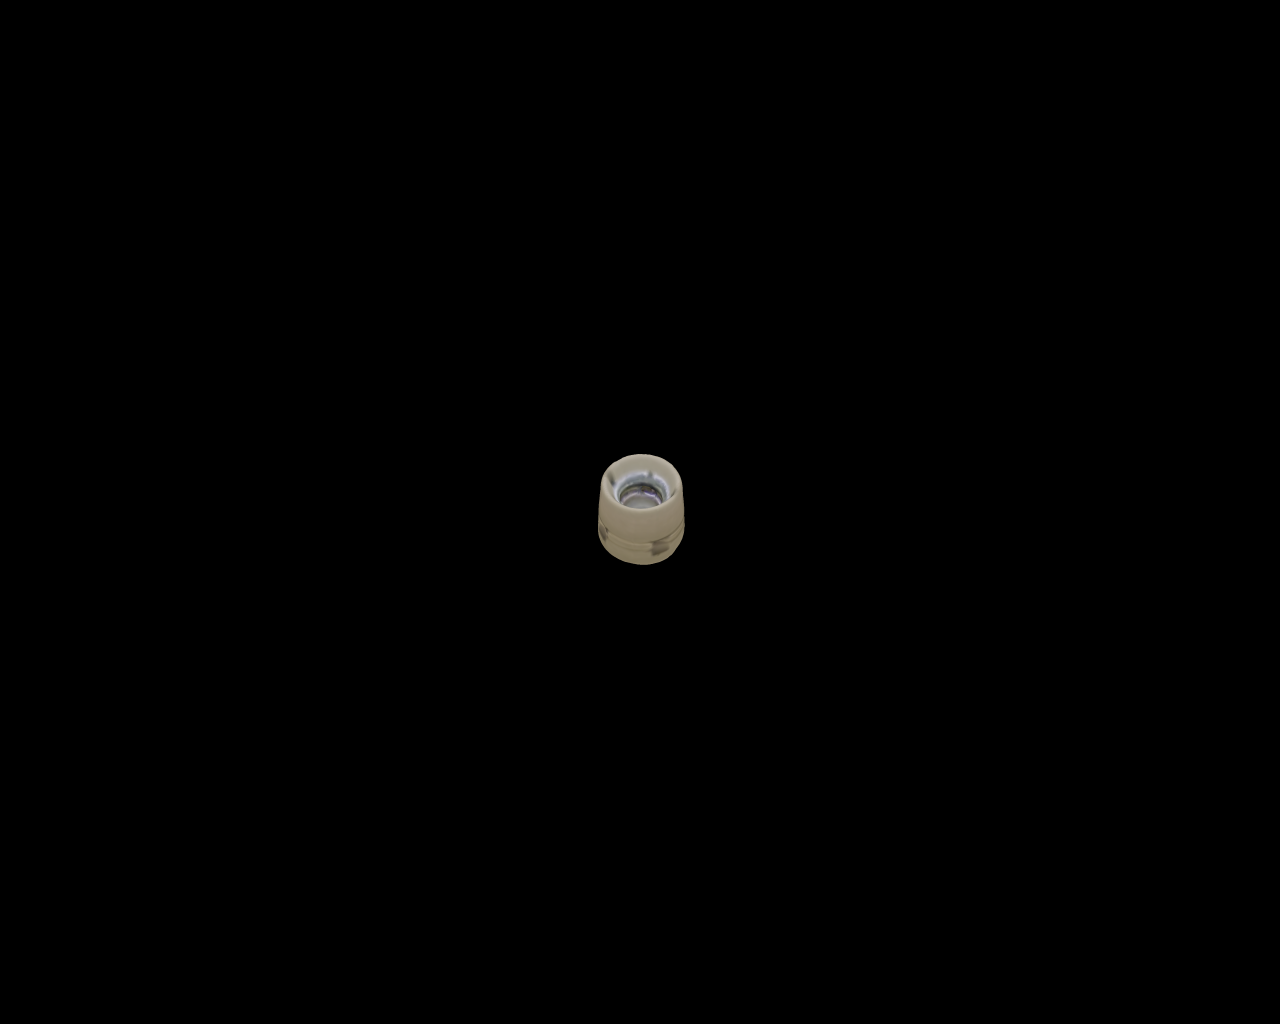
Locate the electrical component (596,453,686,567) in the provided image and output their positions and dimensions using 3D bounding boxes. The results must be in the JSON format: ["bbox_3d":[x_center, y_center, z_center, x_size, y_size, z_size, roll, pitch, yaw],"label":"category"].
[{"bbox_3d":[0.001,-0.003,0.650,0.055,0.055,0.047,0,-42,0],"label":"electrical component"}]
